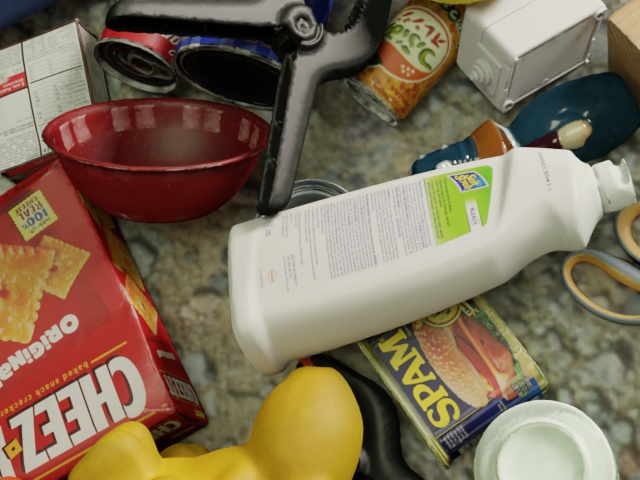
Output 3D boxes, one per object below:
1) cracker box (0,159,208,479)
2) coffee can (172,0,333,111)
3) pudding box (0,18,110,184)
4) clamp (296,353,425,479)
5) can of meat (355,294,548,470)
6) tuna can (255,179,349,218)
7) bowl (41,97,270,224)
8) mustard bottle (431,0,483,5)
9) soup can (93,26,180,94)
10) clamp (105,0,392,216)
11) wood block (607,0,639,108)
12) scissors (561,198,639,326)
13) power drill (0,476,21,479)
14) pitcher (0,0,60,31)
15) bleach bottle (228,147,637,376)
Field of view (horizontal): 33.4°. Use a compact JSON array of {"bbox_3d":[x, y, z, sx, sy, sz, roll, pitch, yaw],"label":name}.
[{"bbox_3d":[-0.201,0.073,0.764,0.164,0.072,0.214,-30,67,5],"label":"cracker box"},{"bbox_3d":[-0.041,-0.180,0.784,0.103,0.102,0.140,10,75,19],"label":"coffee can"},{"bbox_3d":[-0.215,-0.108,0.846,0.090,0.039,0.113,-18,70,9],"label":"pudding box"},{"bbox_3d":[0.018,0.156,0.691,0.120,0.039,0.171,-37,59,10],"label":"clamp"},{"bbox_3d":[0.085,0.081,0.688,0.084,0.057,0.102,-35,67,0],"label":"can of meat"},{"bbox_3d":[-0.005,0.001,0.752,0.086,0.033,0.086,-5,71,14],"label":"tuna can"},{"bbox_3d":[-0.114,-0.054,0.761,0.162,0.161,0.055,11,115,19],"label":"bowl"},{"bbox_3d":[0.130,-0.230,0.746,0.096,0.058,0.191,18,45,34],"label":"mustard bottle"},{"bbox_3d":[-0.123,-0.173,0.819,0.069,0.068,0.102,12,68,19],"label":"soup can"},{"bbox_3d":[-0.027,-0.141,0.706,0.164,0.036,0.209,45,64,-11],"label":"clamp"},{"bbox_3d":[0.296,-0.154,0.686,0.206,0.090,0.090,-36,66,2],"label":"wood block"},{"bbox_3d":[0.255,0.038,0.674,0.202,0.016,0.096,21,79,21],"label":"scissors"},{"bbox_3d":[-0.189,0.260,0.674,0.184,0.057,0.188,25,104,13],"label":"power drill"},{"bbox_3d":[-0.258,-0.230,0.848,0.243,0.145,0.149,-22,76,5],"label":"pitcher"},{"bbox_3d":[0.070,0.005,0.663,0.251,0.068,0.102,-16,51,12],"label":"bleach bottle"}]
